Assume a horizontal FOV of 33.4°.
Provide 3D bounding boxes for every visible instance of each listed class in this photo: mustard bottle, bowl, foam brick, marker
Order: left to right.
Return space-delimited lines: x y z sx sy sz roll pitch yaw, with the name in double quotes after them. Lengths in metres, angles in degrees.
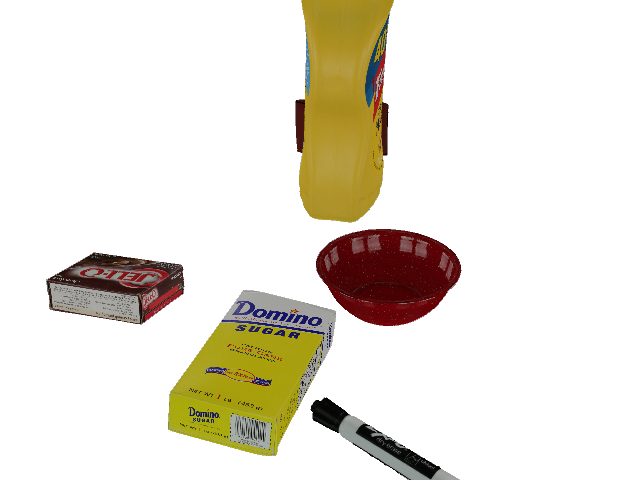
0.020 -0.109 1.030 0.078 0.051 0.053 -4 15 -21 "foam brick"
0.016 -0.113 0.693 0.058 0.192 0.096 7 39 7 "mustard bottle"
0.042 0.144 0.743 0.121 0.020 0.020 28 14 28 "marker"
0.075 0.048 1.200 0.162 0.055 0.162 0 30 0 "bowl"

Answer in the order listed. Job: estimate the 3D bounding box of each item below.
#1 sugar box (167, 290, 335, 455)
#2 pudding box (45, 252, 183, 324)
-0.054 0.107 0.916 0.093 0.048 0.176 13 31 11 "sugar box"
-0.211 0.048 1.105 0.114 0.039 0.090 5 19 21 "pudding box"
